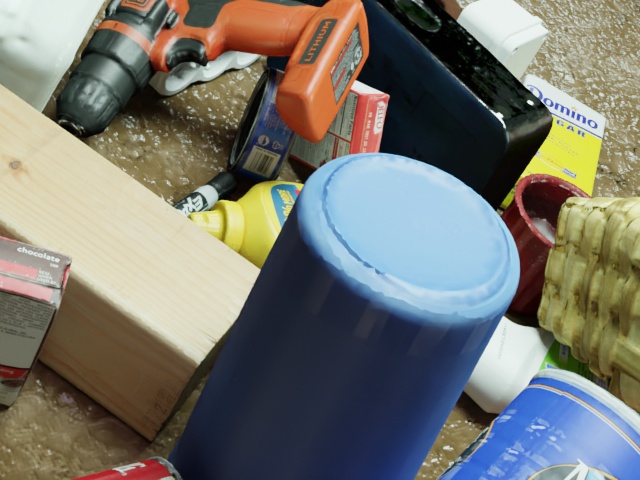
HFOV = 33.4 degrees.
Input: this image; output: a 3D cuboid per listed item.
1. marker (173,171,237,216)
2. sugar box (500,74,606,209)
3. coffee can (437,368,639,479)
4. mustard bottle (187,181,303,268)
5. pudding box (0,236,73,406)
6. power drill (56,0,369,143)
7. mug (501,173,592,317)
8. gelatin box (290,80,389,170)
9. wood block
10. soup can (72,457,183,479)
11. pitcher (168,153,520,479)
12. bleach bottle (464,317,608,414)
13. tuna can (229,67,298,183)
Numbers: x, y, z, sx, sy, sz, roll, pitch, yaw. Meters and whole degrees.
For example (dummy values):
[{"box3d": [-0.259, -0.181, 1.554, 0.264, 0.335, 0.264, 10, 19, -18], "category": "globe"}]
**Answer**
[{"box3d": [-0.096, -0.019, 0.754, 0.020, 0.020, 0.120, 40, 41, 8], "category": "marker"}, {"box3d": [0.209, -0.081, 0.988, 0.093, 0.048, 0.176, 30, 42, -3], "category": "sugar box"}, {"box3d": [0.106, 0.151, 0.550, 0.140, 0.103, 0.103, -42, 77, -18], "category": "coffee can"}, {"box3d": [-0.005, 0.001, 0.763, 0.191, 0.058, 0.096, 6, 45, -27], "category": "mustard bottle"}, {"box3d": [-0.190, 0.039, 0.566, 0.090, 0.114, 0.039, 18, 46, -16], "category": "pudding box"}, {"box3d": [-0.073, -0.129, 0.750, 0.188, 0.057, 0.184, 18, 63, 19], "category": "power drill"}, {"box3d": [0.174, -0.001, 0.859, 0.093, 0.082, 0.117, 13, 44, -21], "category": "mug"}, {"box3d": [0.012, -0.089, 0.825, 0.030, 0.073, 0.089, -5, 24, -35], "category": "gelatin box"}, {"box3d": [-0.147, 0.011, 0.639, 0.206, 0.090, 0.090, 36, 42, 3], "category": "wood block"}, {"box3d": [-0.121, 0.153, 0.533, 0.102, 0.069, 0.068, -8, 55, -36], "category": "soup can"}, {"box3d": [0.004, 0.068, 0.562, 0.149, 0.243, 0.144, 38, 42, 17], "category": "pitcher"}, {"box3d": [0.192, 0.110, 0.778, 0.250, 0.068, 0.102, 26, 39, -4], "category": "bleach bottle"}, {"box3d": [-0.039, -0.086, 0.805, 0.033, 0.086, 0.086, 20, 42, -13], "category": "tuna can"}]
